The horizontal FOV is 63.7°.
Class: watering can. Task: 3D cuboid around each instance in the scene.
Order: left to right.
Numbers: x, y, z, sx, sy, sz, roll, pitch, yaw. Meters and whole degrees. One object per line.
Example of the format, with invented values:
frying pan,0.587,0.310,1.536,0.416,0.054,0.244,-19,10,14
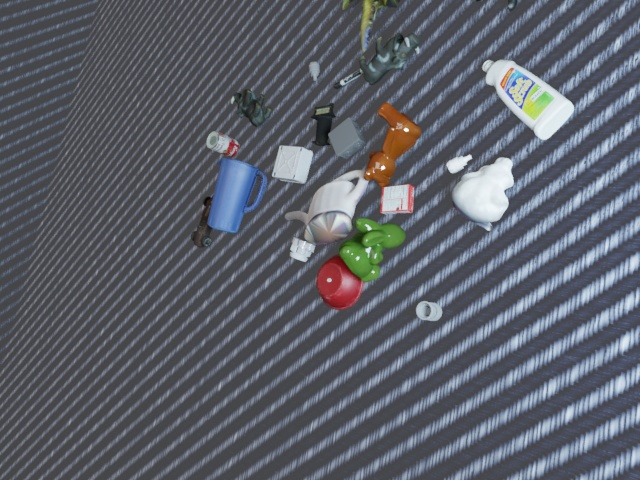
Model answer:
watering can,0.005,-0.075,1.485,0.343,0.103,0.230,-31,31,35

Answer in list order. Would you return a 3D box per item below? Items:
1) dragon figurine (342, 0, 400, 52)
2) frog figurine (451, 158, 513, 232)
dragon figurine,0.144,-0.763,1.587,0.244,0.121,0.410,22,91,64
frog figurine,0.387,-0.118,1.193,0.157,0.122,0.140,-61,30,25
